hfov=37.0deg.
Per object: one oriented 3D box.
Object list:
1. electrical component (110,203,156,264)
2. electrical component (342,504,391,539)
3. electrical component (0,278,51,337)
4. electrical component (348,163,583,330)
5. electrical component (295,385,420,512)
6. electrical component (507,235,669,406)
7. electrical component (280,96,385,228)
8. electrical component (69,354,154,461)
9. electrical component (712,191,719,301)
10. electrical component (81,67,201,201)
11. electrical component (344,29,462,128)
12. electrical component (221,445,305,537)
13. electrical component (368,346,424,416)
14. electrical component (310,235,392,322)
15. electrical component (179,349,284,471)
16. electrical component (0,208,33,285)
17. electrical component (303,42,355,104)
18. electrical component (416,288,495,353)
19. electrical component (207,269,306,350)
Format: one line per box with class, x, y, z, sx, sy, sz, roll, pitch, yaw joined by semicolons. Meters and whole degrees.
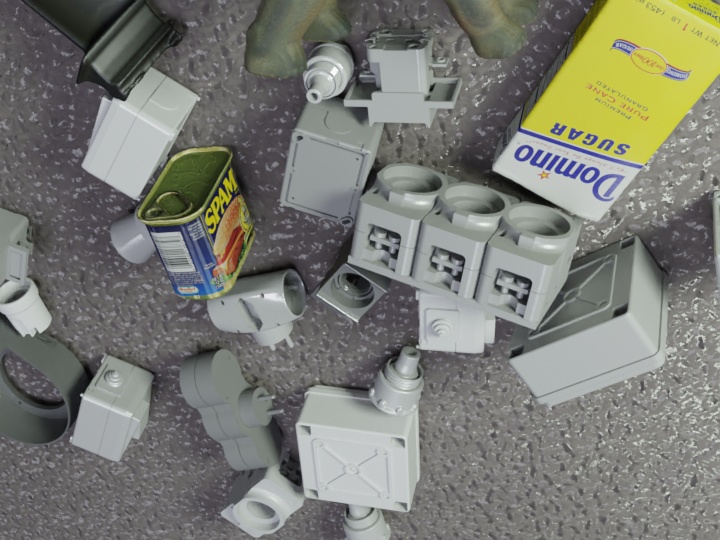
electrical component;-0.180;-0.036;0.925;0.055;0.045;0.045;-28;115;32
electrical component;0.002;0.255;1.103;0.048;0.048;0.062;-6;119;21
electrical component;-0.322;0.036;1.030;0.040;0.040;0.046;-4;132;19
electrical component;0.080;-0.025;0.805;0.150;0.089;0.061;20;121;17
electrical component;0.000;0.171;1.028;0.109;0.056;0.108;6;129;12
electrical component;0.179;0.039;0.837;0.109;0.108;0.056;-26;114;32
electrical component;-0.022;-0.083;0.834;0.062;0.061;0.096;17;138;1
electrical component;-0.241;0.135;1.068;0.061;0.061;0.096;23;130;-2
electrical component;0.289;-0.009;0.773;0.062;0.096;0.061;-5;127;20
electrical component;-0.181;-0.107;0.858;0.061;0.061;0.096;31;130;-9
electrical component;0.031;-0.141;0.782;0.081;0.042;0.063;3;124;13
electrical component;-0.096;0.231;1.104;0.050;0.055;0.089;37;128;-14
electrical component;0.037;0.097;0.967;0.048;0.048;0.062;19;123;1
electrical component;0.000;0.000;0.888;0.042;0.063;0.081;34;129;-12
electrical component;-0.109;0.134;1.033;0.074;0.052;0.138;-13;123;25
electrical component;-0.332;-0.024;0.968;0.081;0.063;0.042;20;129;0
electrical component;-0.026;-0.141;0.785;0.035;0.061;0.035;8;129;10
electrical component;0.079;0.022;0.860;0.061;0.096;0.061;4;128;9
electrical component;-0.084;0.040;0.958;0.077;0.043;0.079;-11;123;24
